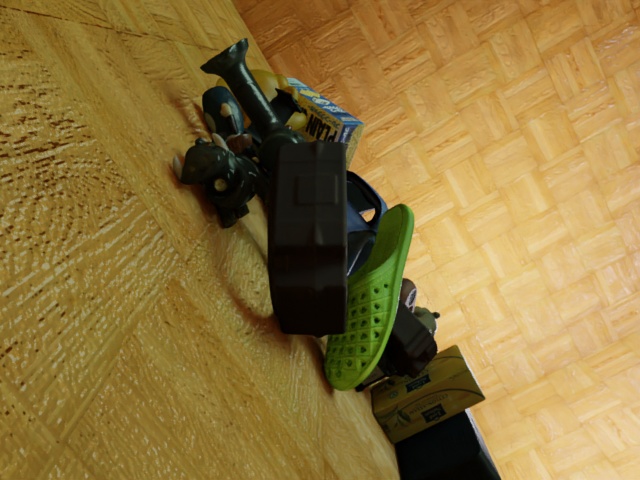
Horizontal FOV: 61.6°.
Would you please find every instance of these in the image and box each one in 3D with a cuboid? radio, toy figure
[{"bbox_3d":[0.195,0.329,0.881,0.073,0.131,0.230,60,8,-10],"label":"radio"},{"bbox_3d":[-0.137,-0.163,0.842,0.154,0.058,0.064,66,14,6],"label":"toy figure"}]

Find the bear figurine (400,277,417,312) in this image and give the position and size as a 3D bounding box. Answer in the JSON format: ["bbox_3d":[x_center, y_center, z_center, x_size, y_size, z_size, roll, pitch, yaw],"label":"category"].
[{"bbox_3d":[0.117,0.117,1.230,0.120,0.196,0.131,-8,112,-61],"label":"bear figurine"}]

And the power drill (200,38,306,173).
[{"bbox_3d":[-0.087,-0.186,0.792,0.232,0.086,0.207,-99,164,-71],"label":"power drill"}]

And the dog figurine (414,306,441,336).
[{"bbox_3d":[0.243,0.242,1.367,0.121,0.172,0.190,49,2,-3],"label":"dog figurine"}]

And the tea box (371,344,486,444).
[{"bbox_3d":[0.175,0.253,0.891,0.068,0.170,0.098,61,7,-8],"label":"tea box"}]

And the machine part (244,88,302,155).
[{"bbox_3d":[-0.088,-0.187,0.911,0.084,0.139,0.039,33,2,-37],"label":"machine part"}]

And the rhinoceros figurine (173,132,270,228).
[{"bbox_3d":[-0.110,-0.079,0.655,0.112,0.073,0.190,61,8,-1],"label":"rhinoceros figurine"}]

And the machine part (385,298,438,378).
[{"bbox_3d":[0.107,0.152,0.891,0.179,0.056,0.179,39,-25,22],"label":"machine part"}]

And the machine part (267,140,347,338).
[{"bbox_3d":[-0.010,-0.001,0.640,0.201,0.087,0.201,84,6,-59],"label":"machine part"}]

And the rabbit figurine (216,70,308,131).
[{"bbox_3d":[-0.107,-0.224,0.995,0.121,0.162,0.173,69,16,-51],"label":"rabbit figurine"}]

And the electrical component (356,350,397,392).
[{"bbox_3d":[0.060,0.172,0.808,0.119,0.075,0.048,58,7,-43],"label":"electrical component"}]

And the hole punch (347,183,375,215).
[{"bbox_3d":[0.043,-0.067,1.154,0.142,0.116,0.092,55,-39,28],"label":"hole punch"}]
